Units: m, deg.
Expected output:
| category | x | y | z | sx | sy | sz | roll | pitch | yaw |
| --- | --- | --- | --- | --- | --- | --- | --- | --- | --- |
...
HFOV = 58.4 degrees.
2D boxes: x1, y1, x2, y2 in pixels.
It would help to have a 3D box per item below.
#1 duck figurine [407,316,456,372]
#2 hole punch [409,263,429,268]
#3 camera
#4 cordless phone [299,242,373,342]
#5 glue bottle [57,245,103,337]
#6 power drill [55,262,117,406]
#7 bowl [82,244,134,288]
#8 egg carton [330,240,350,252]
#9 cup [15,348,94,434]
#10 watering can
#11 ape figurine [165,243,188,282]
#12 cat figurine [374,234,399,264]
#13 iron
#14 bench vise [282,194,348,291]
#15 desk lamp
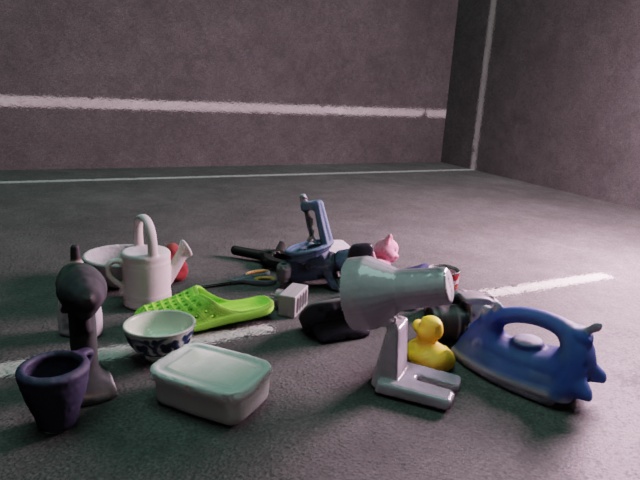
| category | x | y | z | sx | sy | sz | roll | pitch | yaw |
| --- | --- | --- | --- | --- | --- | --- | --- | --- | --- |
| duck figurine | 0.199 | 0.179 | 1.020 | 0.078 | 0.086 | 0.104 | -6 | 18 | -30 |
| hole punch | 0.190 | 0.096 | 1.303 | 0.100 | 0.091 | 0.109 | 10 | 17 | 23 |
| camera | 0.273 | 0.146 | 1.127 | 0.137 | 0.101 | 0.143 | 1 | 16 | -9 |
| cordless phone | 0.038 | 0.094 | 1.108 | 0.148 | 0.185 | 0.093 | -6 | 18 | -29 |
| glue bottle | -0.438 | 0.092 | 1.038 | 0.078 | 0.173 | 0.037 | 5 | 16 | 5 |
| power drill | -0.350 | 0.132 | 0.852 | 0.076 | 0.208 | 0.228 | -6 | 18 | -29 |
| bowl | -0.452 | 0.066 | 1.310 | 0.167 | 0.075 | 0.167 | 3 | 16 | -1 |
| egg carton | 0.034 | 0.046 | 1.488 | 0.107 | 0.069 | 0.150 | -2 | 17 | -18 |
| cup | -0.356 | 0.208 | 0.791 | 0.091 | 0.095 | 0.118 | 8 | 17 | 17 |
| watering can | -0.358 | 0.040 | 1.202 | 0.100 | 0.194 | 0.173 | 13 | 19 | 32 |
| ape figurine | -0.349 | 0.052 | 1.349 | 0.076 | 0.092 | 0.077 | -5 | 18 | -26 |
| cat figurine | 0.155 | 0.042 | 1.438 | 0.067 | 0.118 | 0.128 | 13 | 19 | 31 |
| iron | 0.345 | 0.172 | 0.971 | 0.257 | 0.141 | 0.119 | 15 | 20 | 37 |
| bench vise | 0.012 | 0.002 | 1.364 | 0.207 | 0.220 | 0.121 | 2 | 16 | -3 |
| desk lamp | 0.131 | 0.136 | 0.924 | 0.202 | 0.213 | 0.118 | 9 | 17 | 21 |
